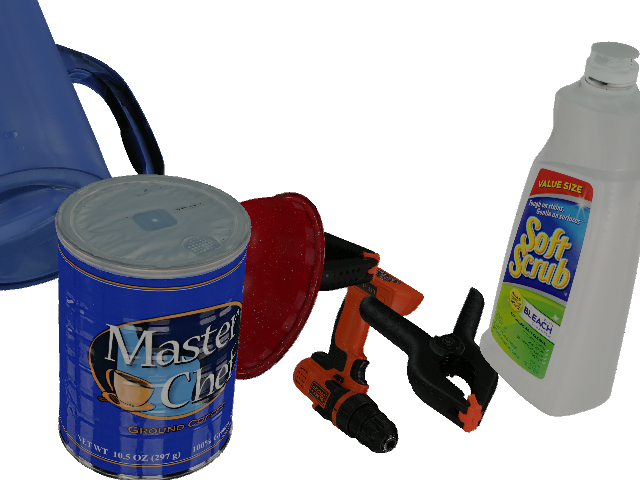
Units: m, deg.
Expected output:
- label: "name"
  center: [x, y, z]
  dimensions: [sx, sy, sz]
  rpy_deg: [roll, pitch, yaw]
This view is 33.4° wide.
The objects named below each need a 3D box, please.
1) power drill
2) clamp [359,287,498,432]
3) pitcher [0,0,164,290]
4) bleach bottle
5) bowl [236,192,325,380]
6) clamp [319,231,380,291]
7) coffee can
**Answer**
- label: "power drill"
  center: [0.052, 0.133, 1.249]
  dimensions: [0.057, 0.188, 0.185]
  rpy_deg: [13, 13, -41]
- label: "clamp"
  center: [0.118, 0.098, 0.956]
  dimensions: [0.120, 0.039, 0.171]
  rpy_deg: [-14, 42, -15]
- label: "pitcher"
  center: [-0.223, -0.097, 0.756]
  dimensions: [0.145, 0.243, 0.149]
  rpy_deg: [-32, -30, 15]
- label: "bleach bottle"
  center: [0.166, -0.010, 0.703]
  dimensions: [0.068, 0.251, 0.103]
  rpy_deg: [-12, 34, -23]
- label: "bowl"
  center: [-0.067, 0.028, 0.863]
  dimensions: [0.055, 0.162, 0.162]
  rpy_deg: [22, -12, -33]
- label: "clamp"
  center: [-0.042, 0.019, 1.091]
  dimensions: [0.210, 0.036, 0.164]
  rpy_deg: [11, 29, -7]
- label: "coffee can"
  center: [-0.095, 0.048, 0.598]
  dimensions: [0.102, 0.140, 0.103]
  rpy_deg: [5, 29, -3]
